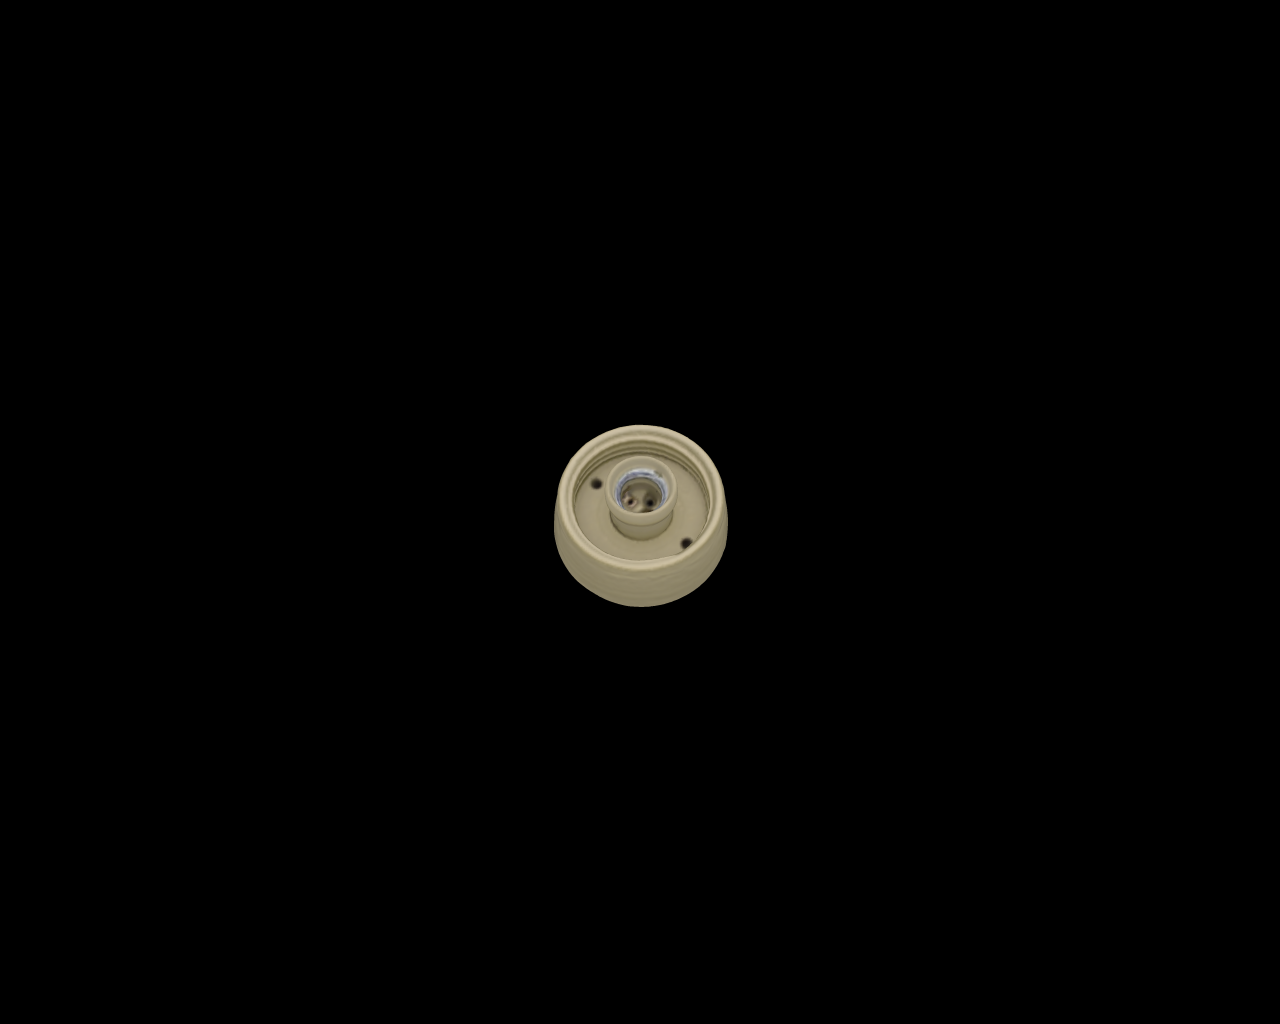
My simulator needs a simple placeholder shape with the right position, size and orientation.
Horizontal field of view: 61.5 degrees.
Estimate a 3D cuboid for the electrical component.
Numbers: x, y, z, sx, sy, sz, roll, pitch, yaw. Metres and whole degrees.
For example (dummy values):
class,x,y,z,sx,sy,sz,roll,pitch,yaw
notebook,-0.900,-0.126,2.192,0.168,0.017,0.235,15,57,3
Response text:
class,x,y,z,sx,sy,sz,roll,pitch,yaw
electrical component,0.001,-0.003,0.650,0.108,0.108,0.060,0,-27,0
